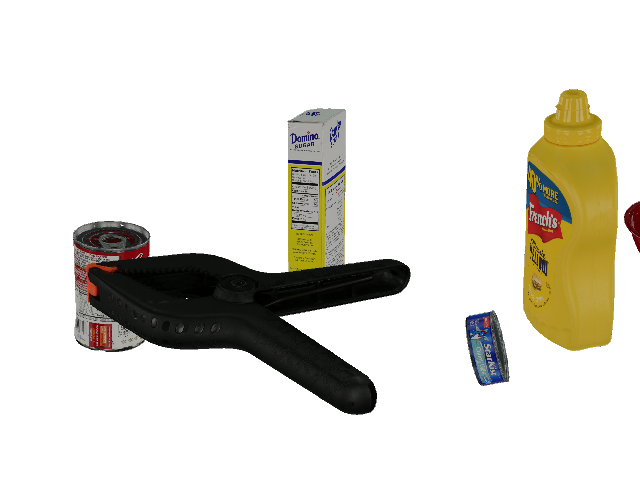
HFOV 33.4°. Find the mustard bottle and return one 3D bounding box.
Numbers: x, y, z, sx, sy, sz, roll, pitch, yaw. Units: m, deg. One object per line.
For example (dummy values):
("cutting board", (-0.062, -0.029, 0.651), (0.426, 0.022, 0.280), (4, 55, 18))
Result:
("mustard bottle", (0.188, -0.020, 0.803), (0.058, 0.192, 0.096), (-9, 27, -9))

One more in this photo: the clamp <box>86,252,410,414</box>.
("clamp", (-0.045, 0.039, 0.684), (0.210, 0.036, 0.164), (12, 26, 15))

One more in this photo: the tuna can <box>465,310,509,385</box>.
("tuna can", (0.197, 0.128, 1.261), (0.034, 0.086, 0.086), (-12, -3, 14))

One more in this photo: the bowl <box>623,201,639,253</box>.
("bowl", (0.407, 0.006, 1.147), (0.162, 0.055, 0.162), (-1, 26, 0))

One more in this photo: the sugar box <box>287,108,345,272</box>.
("sugar box", (-0.004, -0.046, 1.123), (0.048, 0.176, 0.093), (2, 15, 16))

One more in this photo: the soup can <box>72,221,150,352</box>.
("soup can", (-0.190, 0.042, 0.966), (0.068, 0.102, 0.068), (4, 21, -2))
